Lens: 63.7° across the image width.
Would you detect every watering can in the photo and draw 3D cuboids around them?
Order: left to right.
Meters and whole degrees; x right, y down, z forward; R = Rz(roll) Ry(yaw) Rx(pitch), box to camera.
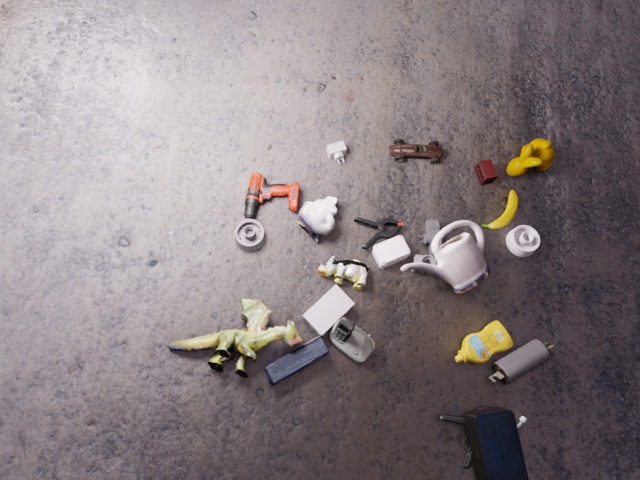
[{"bbox_3d":[0.432,0.080,1.702,0.351,0.103,0.223,-33,96,-23],"label":"watering can"}]

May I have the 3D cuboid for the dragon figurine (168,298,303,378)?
[{"bbox_3d":[-0.254,0.285,1.622,0.411,0.119,0.248,11,46,18],"label":"dragon figurine"}]

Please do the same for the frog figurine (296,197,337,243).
[{"bbox_3d":[0.005,-0.090,1.779,0.160,0.120,0.139,-45,58,-7],"label":"frog figurine"}]
